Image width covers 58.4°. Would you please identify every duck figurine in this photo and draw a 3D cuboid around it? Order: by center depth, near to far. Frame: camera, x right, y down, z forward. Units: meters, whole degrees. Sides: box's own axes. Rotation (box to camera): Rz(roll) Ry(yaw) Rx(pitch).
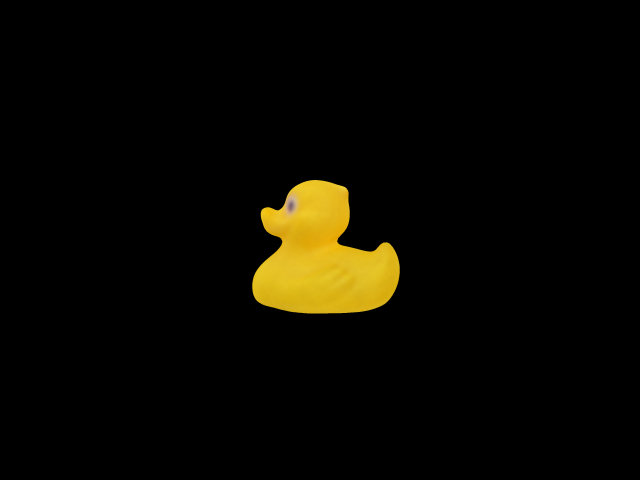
[{"bbox_3d":[0.004,0.001,0.400,0.104,0.086,0.077,2,11,12],"label":"duck figurine"}]
